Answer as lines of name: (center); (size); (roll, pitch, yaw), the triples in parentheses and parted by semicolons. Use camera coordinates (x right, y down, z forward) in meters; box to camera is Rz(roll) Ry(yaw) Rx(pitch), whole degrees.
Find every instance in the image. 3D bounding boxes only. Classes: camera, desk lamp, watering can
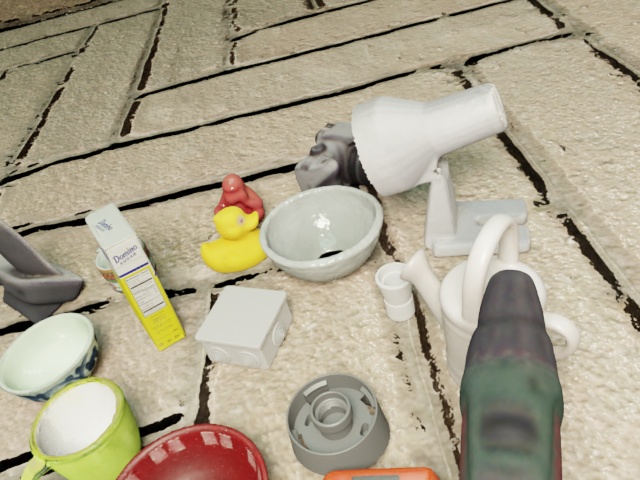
camera: (0.052, -0.119, 0.881); (0.136, 0.101, 0.143); (15, 48, 33)
desk lamp: (0.155, -0.089, 0.720); (0.202, 0.214, 0.118); (-3, 41, 16)
watering can: (0.159, 0.060, 0.557); (0.172, 0.194, 0.101); (1, 42, 21)

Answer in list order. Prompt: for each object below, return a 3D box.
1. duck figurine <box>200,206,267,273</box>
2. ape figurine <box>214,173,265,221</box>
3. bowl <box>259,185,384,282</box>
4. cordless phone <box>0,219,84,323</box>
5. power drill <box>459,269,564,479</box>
duck figurine: (-0.126, -0.007, 0.821); (0.104, 0.086, 0.077); (-18, 39, -3)
ape figurine: (-0.127, -0.060, 0.879); (0.077, 0.092, 0.076); (-4, 40, 15)
bowl: (0.007, 0.003, 0.772); (0.167, 0.075, 0.167); (-10, 39, 8)
cordless phone: (-0.441, 0.017, 0.821); (0.147, 0.185, 0.094); (14, 48, 32)
power drill: (0.140, 0.167, 0.424); (0.075, 0.209, 0.230); (-1, 41, 18)
